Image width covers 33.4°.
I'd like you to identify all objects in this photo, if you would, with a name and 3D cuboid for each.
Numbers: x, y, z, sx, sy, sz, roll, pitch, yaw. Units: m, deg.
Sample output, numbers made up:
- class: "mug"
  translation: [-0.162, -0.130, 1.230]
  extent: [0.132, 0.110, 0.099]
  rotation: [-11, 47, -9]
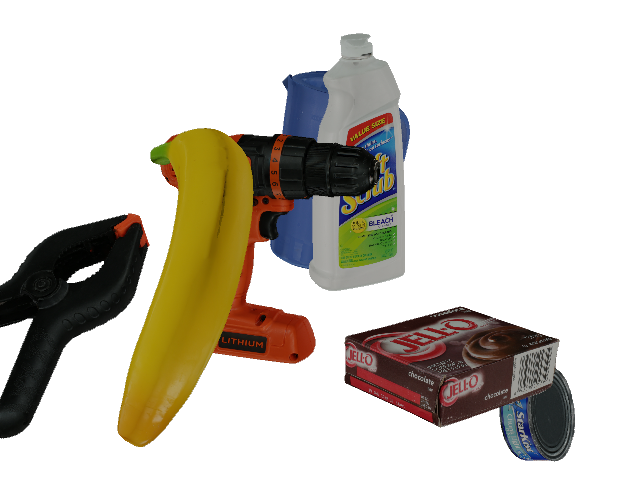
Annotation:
- class: "clamp"
  translation: [-0.186, 0.039, 0.689]
  extent: [0.120, 0.039, 0.171]
  rotation: [27, 53, 19]
- class: "pitcher"
  translation: [0.014, -0.087, 1.364]
  extent: [0.144, 0.243, 0.149]
  rotation: [5, 21, -15]
- class: "banana"
  translation: [-0.061, 0.005, 0.513]
  extent: [0.037, 0.198, 0.070]
  rotation: [26, -52, -23]
- class: "bleach bottle"
  translation: [0.033, -0.080, 1.075]
  extent: [0.102, 0.251, 0.068]
  rotation: [-11, 23, -17]
- class: "pudding box"
  translation: [0.085, 0.079, 0.698]
  extent: [0.113, 0.039, 0.090]
  rotation: [-8, 18, -39]
- class: "tuna can"
  translation: [0.200, 0.160, 0.985]
  extent: [0.034, 0.086, 0.085]
  rotation: [-9, -6, 39]
- class: "power drill"
  translation: [-0.042, 0.004, 0.884]
  extent: [0.185, 0.188, 0.057]
  rotation: [6, 15, 19]
